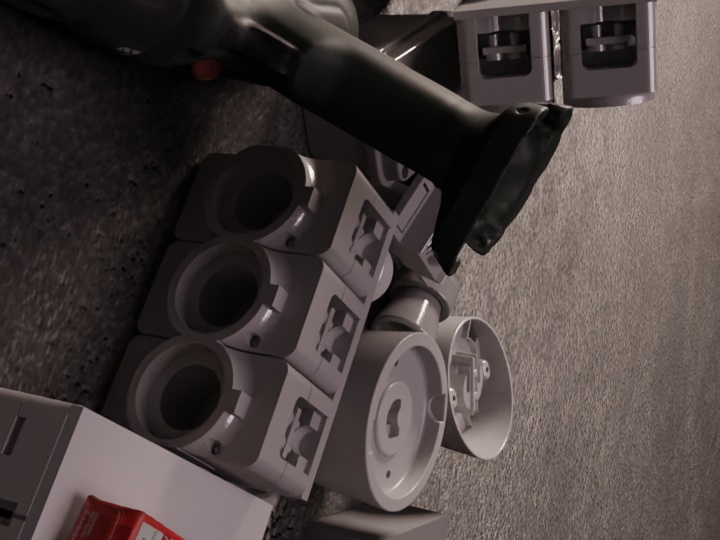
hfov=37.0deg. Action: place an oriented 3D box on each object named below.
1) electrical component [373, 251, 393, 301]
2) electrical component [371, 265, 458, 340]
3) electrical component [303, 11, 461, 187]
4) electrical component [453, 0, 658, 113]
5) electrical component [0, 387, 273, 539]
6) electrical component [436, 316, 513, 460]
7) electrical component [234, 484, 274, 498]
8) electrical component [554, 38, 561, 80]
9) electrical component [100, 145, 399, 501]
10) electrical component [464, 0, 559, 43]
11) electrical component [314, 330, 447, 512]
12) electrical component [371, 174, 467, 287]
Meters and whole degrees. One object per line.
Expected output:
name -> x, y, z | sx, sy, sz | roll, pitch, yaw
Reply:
electrical component -> 0.000, 0.000, 0.651 | 0.062, 0.048, 0.048 | 21, 77, -68
electrical component -> 0.038, 0.026, 0.722 | 0.055, 0.045, 0.045 | -62, 145, -34
electrical component -> 0.019, -0.105, 0.648 | 0.113, 0.057, 0.078 | -43, 132, -50
electrical component -> 0.120, -0.139, 0.657 | 0.186, 0.105, 0.060 | -60, 146, -70
electrical component -> -0.111, 0.117, 0.456 | 0.150, 0.062, 0.089 | 46, 56, -54
electrical component -> 0.070, 0.082, 0.772 | 0.099, 0.064, 0.099 | -20, 113, -58
electrical component -> -0.049, 0.086, 0.585 | 0.065, 0.044, 0.044 | -54, 140, -49
electrical component -> 0.150, -0.170, 0.864 | 0.048, 0.062, 0.048 | -20, 114, -58
electrical component -> -0.052, 0.021, 0.512 | 0.061, 0.089, 0.150 | 48, 55, -54
electrical component -> 0.113, -0.189, 0.799 | 0.078, 0.057, 0.058 | -60, 144, -35
electrical component -> 0.004, 0.088, 0.658 | 0.108, 0.060, 0.108 | -21, 114, -58
electrical component -> 0.030, -0.029, 0.673 | 0.042, 0.064, 0.081 | -58, 150, -14
